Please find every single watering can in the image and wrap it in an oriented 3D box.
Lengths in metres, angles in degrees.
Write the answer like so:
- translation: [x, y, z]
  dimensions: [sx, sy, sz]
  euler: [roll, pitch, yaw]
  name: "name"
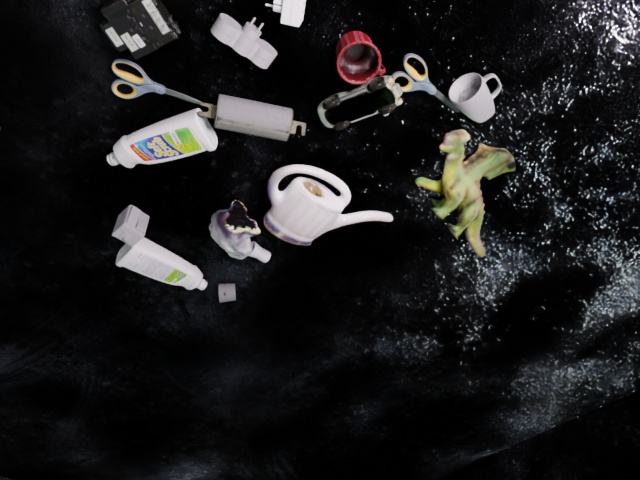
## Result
- translation: [0.004, -0.067, 1.333]
  dimensions: [0.345, 0.106, 0.221]
  euler: [27, 124, -26]
  name: "watering can"

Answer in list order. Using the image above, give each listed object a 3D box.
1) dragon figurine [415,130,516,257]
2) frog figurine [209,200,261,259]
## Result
- translation: [0.406, -0.132, 1.335]
  dimensions: [0.241, 0.125, 0.405]
  euler: [-41, 125, 15]
  name: "dragon figurine"
- translation: [-0.235, -0.005, 1.357]
  dimensions: [0.138, 0.125, 0.156]
  euler: [37, 134, 6]
  name: "frog figurine"
